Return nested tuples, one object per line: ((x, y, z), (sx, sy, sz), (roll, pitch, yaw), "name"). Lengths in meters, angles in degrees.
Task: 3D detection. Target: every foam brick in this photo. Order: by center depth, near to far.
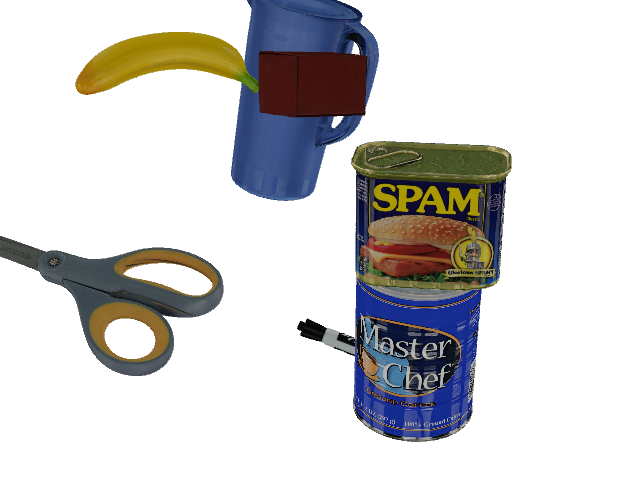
((-0.006, -0.130, 0.888), (0.078, 0.051, 0.053), (-7, 16, -39), "foam brick")

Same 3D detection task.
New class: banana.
((-0.154, -0.178, 1.065), (0.197, 0.070, 0.037), (-7, -39, -30), "banana")

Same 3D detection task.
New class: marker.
((0.034, 0.107, 1.079), (0.121, 0.020, 0.020), (21, 2, 5), "marker")

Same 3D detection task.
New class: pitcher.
((-0.029, -0.172, 1.293), (0.144, 0.243, 0.149), (6, 24, -15), "pitcher")

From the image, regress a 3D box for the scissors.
((-0.160, 0.032, 0.649), (0.202, 0.096, 0.016), (5, -38, 9), "scissors")

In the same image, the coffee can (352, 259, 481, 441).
((0.079, 0.078, 0.877), (0.103, 0.140, 0.103), (0, 27, 0), "coffee can")

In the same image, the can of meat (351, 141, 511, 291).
((0.072, -0.016, 0.703), (0.102, 0.084, 0.057), (3, 25, 8), "can of meat")
